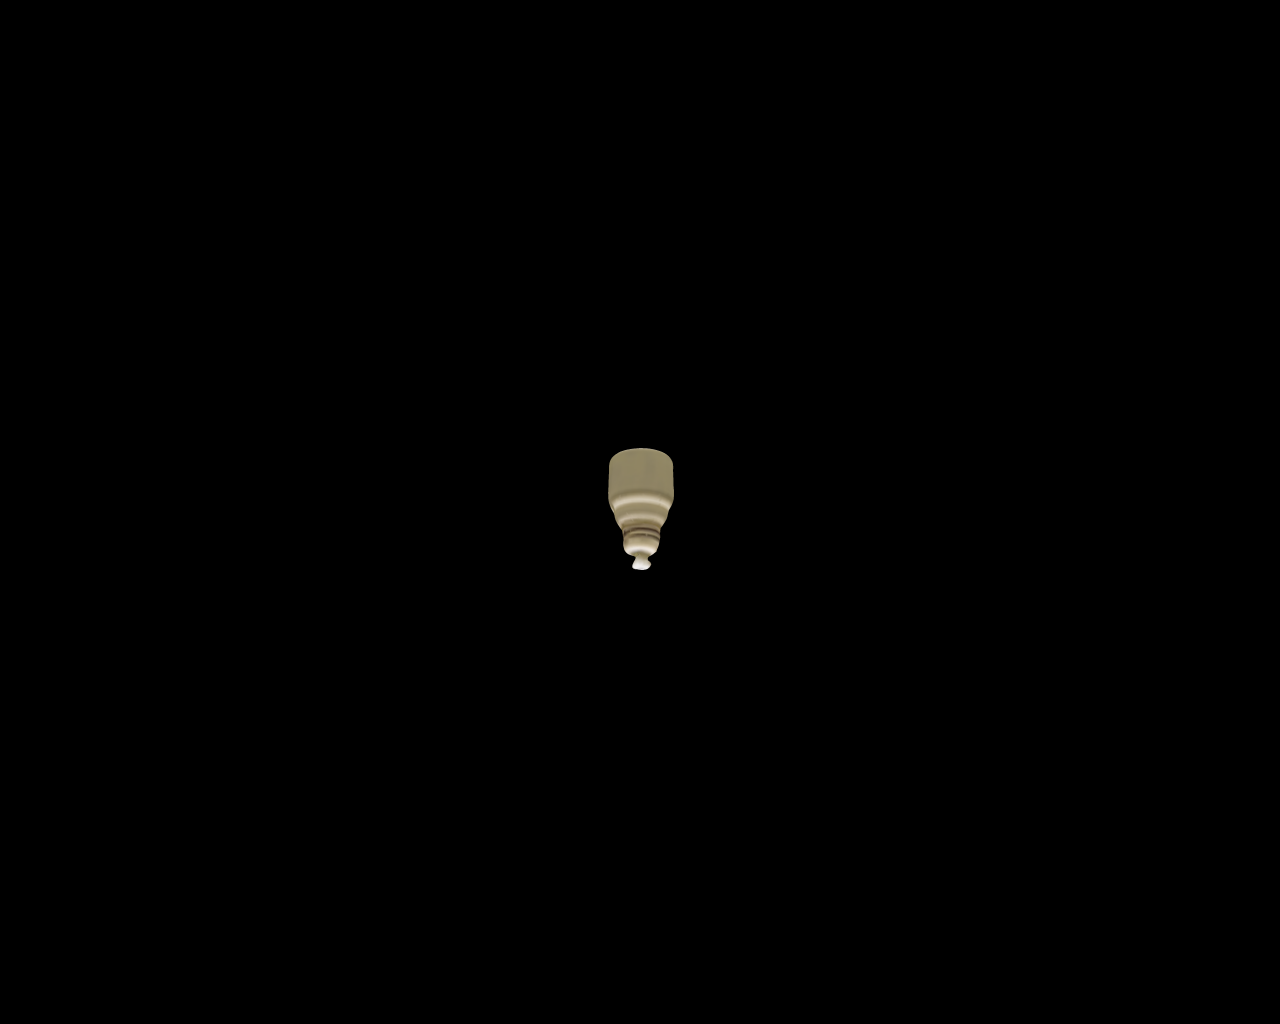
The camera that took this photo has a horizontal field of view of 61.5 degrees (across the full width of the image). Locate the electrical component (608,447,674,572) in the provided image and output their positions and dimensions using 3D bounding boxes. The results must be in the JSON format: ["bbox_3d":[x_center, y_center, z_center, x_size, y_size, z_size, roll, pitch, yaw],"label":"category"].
[{"bbox_3d":[0.001,-0.003,0.650,0.040,0.078,0.040,0,-22,0],"label":"electrical component"}]
